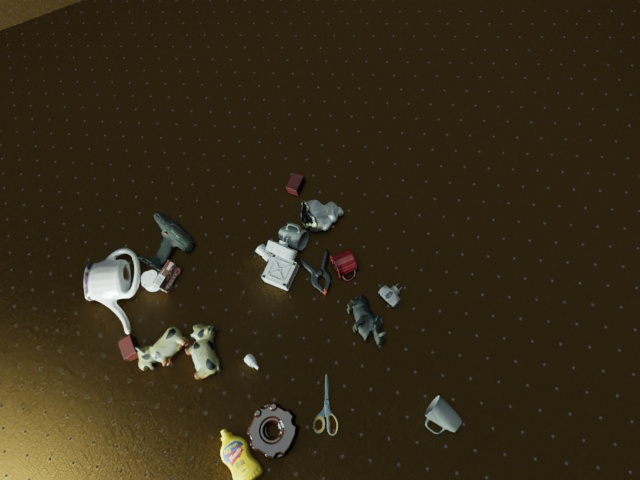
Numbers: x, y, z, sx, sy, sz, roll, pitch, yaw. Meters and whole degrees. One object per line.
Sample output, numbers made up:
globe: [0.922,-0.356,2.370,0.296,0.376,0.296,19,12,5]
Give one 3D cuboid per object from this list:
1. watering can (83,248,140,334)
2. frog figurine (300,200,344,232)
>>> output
watering can: [-0.818,0.198,2.020,0.224,0.102,0.354,-5,68,7]
frog figurine: [0.006,-0.103,2.047,0.160,0.120,0.140,-13,51,-36]
